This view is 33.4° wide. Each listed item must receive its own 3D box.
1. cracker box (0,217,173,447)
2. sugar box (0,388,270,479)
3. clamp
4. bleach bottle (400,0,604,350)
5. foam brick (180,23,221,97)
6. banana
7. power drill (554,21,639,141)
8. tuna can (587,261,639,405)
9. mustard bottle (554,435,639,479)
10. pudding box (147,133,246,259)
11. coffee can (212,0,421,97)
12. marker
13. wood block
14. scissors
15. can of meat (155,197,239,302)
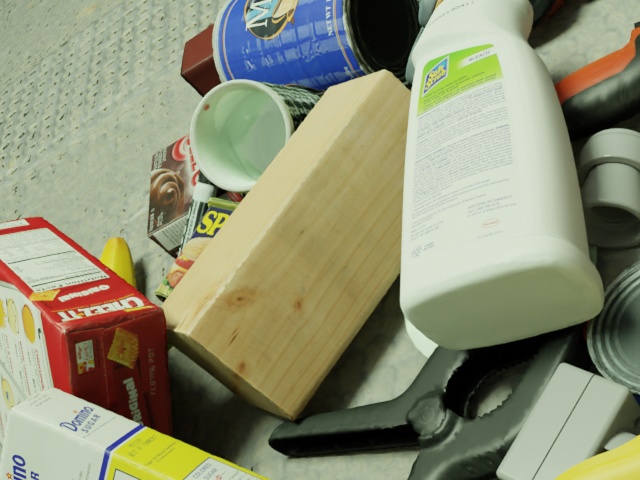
[{"bbox_3d":[-0.170,0.091,0.714,0.072,0.164,0.214,-14,23,-30],"label":"cracker box"},{"bbox_3d":[-0.090,0.154,0.572,0.176,0.048,0.093,21,109,19],"label":"sugar box"},{"bbox_3d":[0.066,0.112,0.572,0.210,0.036,0.164,-37,37,15],"label":"clamp"},{"bbox_3d":[0.098,-0.065,0.605,0.103,0.068,0.250,-19,48,30],"label":"bleach bottle"},{"bbox_3d":[-0.075,-0.144,0.923,0.051,0.078,0.053,-28,39,23],"label":"foam brick"},{"bbox_3d":[-0.145,0.064,0.812,0.070,0.037,0.198,-59,30,9],"label":"banana"},{"bbox_3d":[0.191,-0.126,0.668,0.188,0.057,0.184,-21,42,28],"label":"power drill"},{"bbox_3d":[0.180,0.048,0.530,0.086,0.033,0.086,-26,40,24],"label":"tuna can"},{"bbox_3d":[0.183,0.093,0.440,0.191,0.058,0.096,-41,78,3],"label":"mustard bottle"},{"bbox_3d":[-0.095,-0.048,0.881,0.090,0.039,0.113,-29,40,18],"label":"pudding box"},{"bbox_3d":[-0.001,-0.160,0.845,0.141,0.102,0.102,-5,52,41],"label":"coffee can"},{"bbox_3d":[-0.094,-0.012,0.815,0.020,0.020,0.121,19,97,51],"label":"marker"},{"bbox_3d":[-0.004,0.001,0.684,0.206,0.090,0.091,-54,20,-15],"label":"wood block"},{"bbox_3d":[0.104,-0.207,0.817,0.016,0.096,0.201,17,64,11],"label":"scissors"},{"bbox_3d":[-0.061,0.023,0.766,0.102,0.057,0.084,13,67,49],"label":"can of meat"}]
